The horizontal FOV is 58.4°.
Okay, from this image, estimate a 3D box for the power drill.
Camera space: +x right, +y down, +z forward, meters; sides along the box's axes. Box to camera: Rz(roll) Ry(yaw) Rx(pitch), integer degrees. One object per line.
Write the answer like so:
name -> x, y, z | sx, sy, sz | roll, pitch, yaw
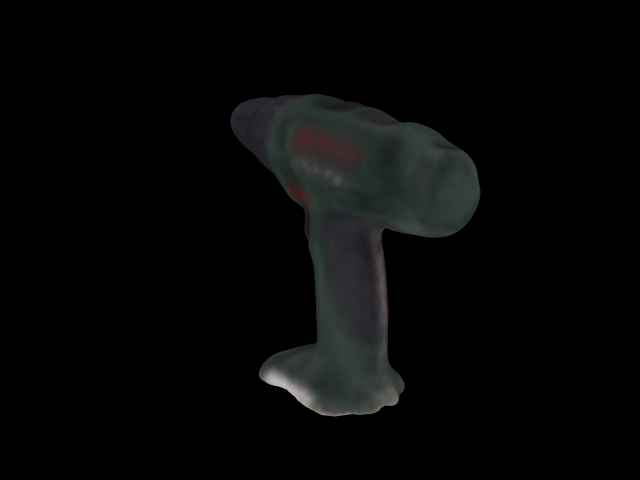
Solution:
power drill -> 0.004, 0.001, 0.400 | 0.076, 0.208, 0.228 | -7, 11, -39
